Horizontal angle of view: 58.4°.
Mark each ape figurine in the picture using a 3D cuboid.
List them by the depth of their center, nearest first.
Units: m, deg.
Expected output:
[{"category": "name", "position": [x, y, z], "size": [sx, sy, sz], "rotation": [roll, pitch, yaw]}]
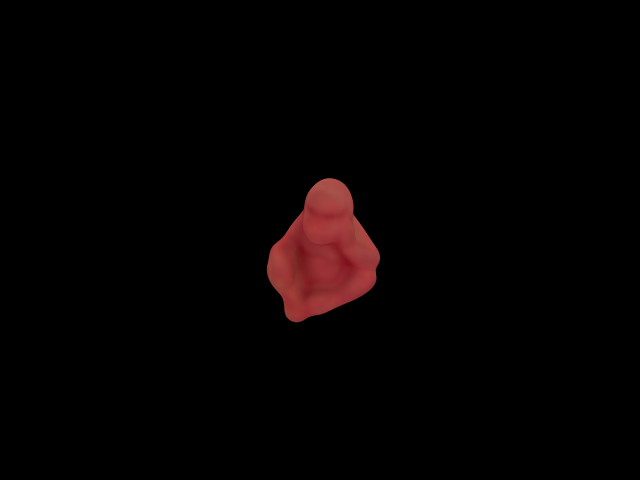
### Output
[{"category": "ape figurine", "position": [0.004, 0.001, 0.400], "size": [0.077, 0.092, 0.076], "rotation": [8, 31, 13]}]
